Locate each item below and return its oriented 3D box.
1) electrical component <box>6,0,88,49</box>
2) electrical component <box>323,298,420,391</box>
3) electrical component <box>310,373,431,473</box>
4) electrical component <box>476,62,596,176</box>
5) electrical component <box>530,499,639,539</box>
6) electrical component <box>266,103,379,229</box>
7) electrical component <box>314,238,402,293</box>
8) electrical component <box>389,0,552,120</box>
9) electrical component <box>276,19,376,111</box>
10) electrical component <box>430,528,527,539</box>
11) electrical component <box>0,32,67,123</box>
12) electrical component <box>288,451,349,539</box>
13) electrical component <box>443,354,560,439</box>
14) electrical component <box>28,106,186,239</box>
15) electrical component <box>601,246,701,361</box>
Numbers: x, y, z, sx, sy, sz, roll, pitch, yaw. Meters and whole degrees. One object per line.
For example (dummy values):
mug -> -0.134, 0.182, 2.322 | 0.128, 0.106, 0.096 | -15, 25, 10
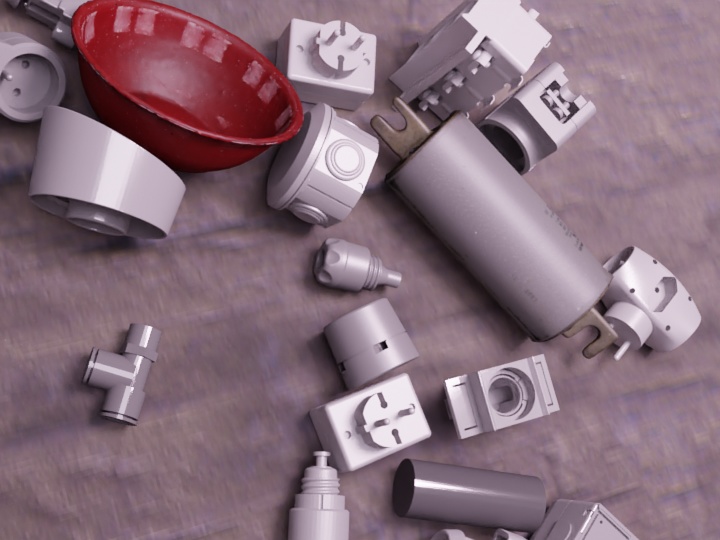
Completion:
electrical component -> -0.208, -0.191, 0.729 | 0.055, 0.048, 0.066 | 26, 70, -21
electrical component -> 0.006, 0.051, 0.747 | 0.055, 0.055, 0.047 | -23, 83, -23
electrical component -> 0.013, 0.102, 0.725 | 0.066, 0.077, 0.047 | -20, 85, -23
electrical component -> 0.123, -0.106, 0.807 | 0.056, 0.089, 0.050 | -42, 94, -23
electrical component -> 0.168, 0.216, 0.769 | 0.096, 0.061, 0.061 | 43, 67, -15
electrical component -> -0.028, -0.071, 0.750 | 0.051, 0.080, 0.080 | 27, 70, -19
electrical component -> 0.000, 0.000, 0.767 | 0.061, 0.035, 0.035 | 15, 73, -19
electrical component -> 0.080, -0.154, 0.785 | 0.063, 0.121, 0.078 | 41, 67, -10
electrical component -> -0.019, -0.154, 0.772 | 0.066, 0.077, 0.047 | 7, 76, -19
electrical component -> 0.074, 0.211, 0.732 | 0.057, 0.058, 0.078 | 23, 85, -12
electrical component -> -0.264, -0.138, 0.684 | 0.138, 0.074, 0.052 | 12, 103, -41
electrical component -> -0.027, 0.161, 0.717 | 0.040, 0.040, 0.078 | 7, 76, -19
electrical component -> 0.095, 0.091, 0.765 | 0.081, 0.064, 0.042 | -12, 81, -23
electrical component -> -0.162, -0.058, 0.688 | 0.099, 0.099, 0.064 | 17, 79, -16
electrical component -> 0.212, 0.035, 0.832 | 0.077, 0.043, 0.079 | 46, 67, -5
